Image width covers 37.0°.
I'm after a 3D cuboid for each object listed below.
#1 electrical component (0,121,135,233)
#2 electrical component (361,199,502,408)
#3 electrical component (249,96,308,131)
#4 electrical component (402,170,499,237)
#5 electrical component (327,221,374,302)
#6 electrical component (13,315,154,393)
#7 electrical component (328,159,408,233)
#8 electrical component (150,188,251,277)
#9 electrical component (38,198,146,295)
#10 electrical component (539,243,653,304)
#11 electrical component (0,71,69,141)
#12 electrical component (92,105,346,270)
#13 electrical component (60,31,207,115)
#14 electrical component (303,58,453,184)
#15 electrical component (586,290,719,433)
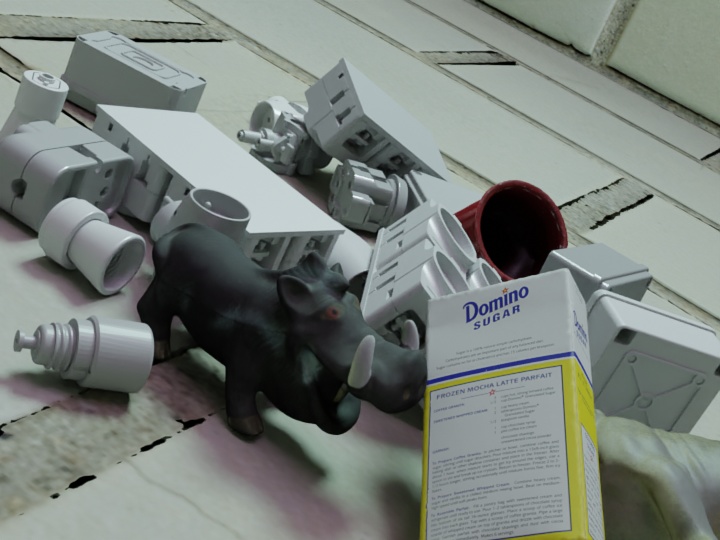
[{"bbox_3d":[-0.215,-0.068,0.763,0.059,0.053,0.095,32,22,15],"label":"electrical component"},{"bbox_3d":[0.062,0.026,0.786,0.105,0.060,0.186,52,17,-14],"label":"electrical component"},{"bbox_3d":[-0.081,-0.157,1.130,0.077,0.043,0.079,6,29,-42],"label":"electrical component"},{"bbox_3d":[0.092,-0.038,1.030,0.109,0.056,0.108,18,23,-20],"label":"electrical component"},{"bbox_3d":[0.000,0.000,0.860,0.079,0.043,0.077,10,26,-37],"label":"electrical component"},{"bbox_3d":[-0.151,0.045,0.596,0.078,0.040,0.040,12,25,-31],"label":"electrical component"},{"bbox_3d":[0.008,-0.066,1.002,0.057,0.058,0.078,14,24,-20],"label":"electrical component"},{"bbox_3d":[-0.117,-0.021,0.734,0.043,0.077,0.079,2,32,-45],"label":"electrical component"},{"bbox_3d":[-0.175,-0.016,0.702,0.055,0.045,0.045,32,22,17],"label":"electrical component"},{"bbox_3d":[0.176,0.038,0.880,0.056,0.108,0.109,34,23,27],"label":"electrical component"},{"bbox_3d":[-0.250,-0.119,0.827,0.044,0.065,0.044,22,22,-9],"label":"electrical component"},{"bbox_3d":[-0.118,-0.053,0.828,0.186,0.060,0.105,39,25,29],"label":"electrical component"},{"bbox_3d":[-0.210,-0.169,0.994,0.113,0.057,0.078,28,21,5],"label":"electrical component"},{"bbox_3d":[0.017,-0.128,1.075,0.150,0.062,0.089,33,29,-42],"label":"electrical component"},{"bbox_3d":[0.204,0.083,0.808,0.109,0.108,0.056,18,25,-19],"label":"electrical component"}]
